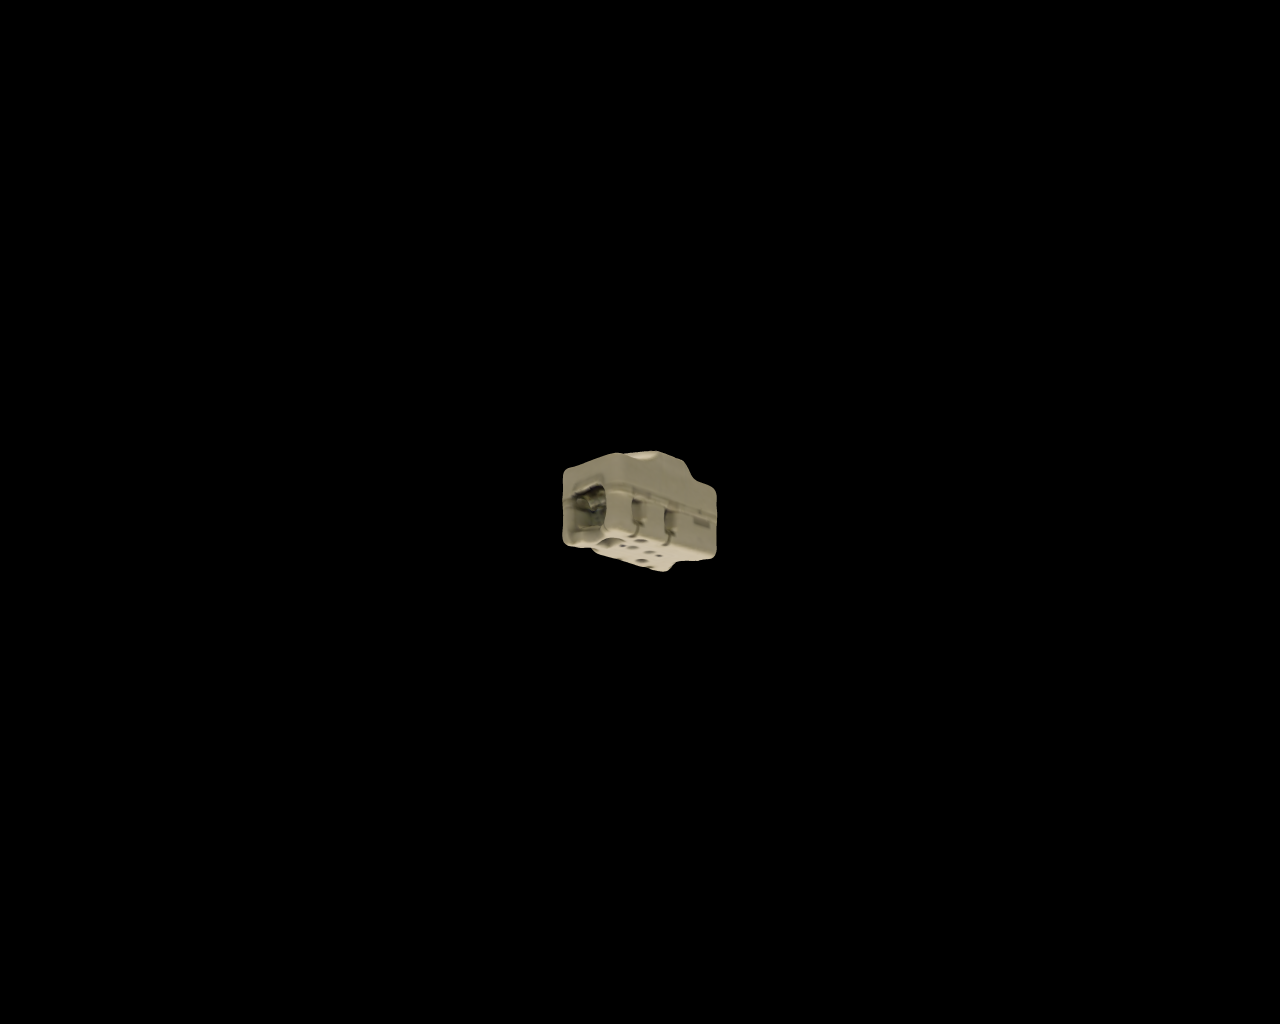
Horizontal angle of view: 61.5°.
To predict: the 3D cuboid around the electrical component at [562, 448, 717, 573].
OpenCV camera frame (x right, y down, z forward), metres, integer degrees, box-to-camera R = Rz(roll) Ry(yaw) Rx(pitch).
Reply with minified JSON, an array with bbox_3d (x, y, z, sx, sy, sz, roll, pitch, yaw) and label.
[{"bbox_3d":[0.001,-0.003,0.650,0.050,0.056,0.089,-18,-26,41],"label":"electrical component"}]
